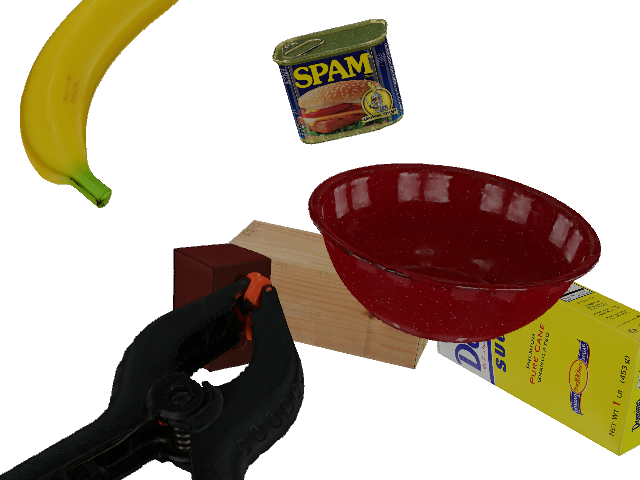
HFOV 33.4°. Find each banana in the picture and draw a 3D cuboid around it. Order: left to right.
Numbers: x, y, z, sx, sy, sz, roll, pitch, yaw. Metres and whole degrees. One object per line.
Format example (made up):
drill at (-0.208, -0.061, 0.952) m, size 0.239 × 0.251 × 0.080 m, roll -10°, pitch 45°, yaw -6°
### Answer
banana at (-0.129, -0.101, 0.623) m, size 0.069 × 0.197 × 0.037 m, roll 17°, pitch -33°, yaw -6°

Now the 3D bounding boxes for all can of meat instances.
can of meat at (0.018, -0.139, 0.943) m, size 0.102 × 0.084 × 0.057 m, roll -11°, pitch 29°, yaw 10°

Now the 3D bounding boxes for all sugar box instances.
sugar box at (0.162, 0.072, 0.775) m, size 0.048 × 0.093 × 0.176 m, roll -16°, pitch 29°, yaw -40°

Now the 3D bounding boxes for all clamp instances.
clamp at (-0.048, 0.080, 0.422) m, size 0.120 × 0.039 × 0.171 m, roll 25°, pitch 48°, yaw 18°

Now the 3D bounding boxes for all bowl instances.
bowl at (0.070, 0.011, 0.598) m, size 0.162 × 0.055 × 0.162 m, roll 6°, pitch 25°, yaw -3°

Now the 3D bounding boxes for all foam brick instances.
foam brick at (-0.072, 0.046, 0.764) m, size 0.052 × 0.078 × 0.051 m, roll -8°, pitch 17°, yaw -39°

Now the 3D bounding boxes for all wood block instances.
wood block at (0.011, 0.053, 1.090) m, size 0.206 × 0.091 × 0.090 m, roll 12°, pitch 22°, yaw 13°
